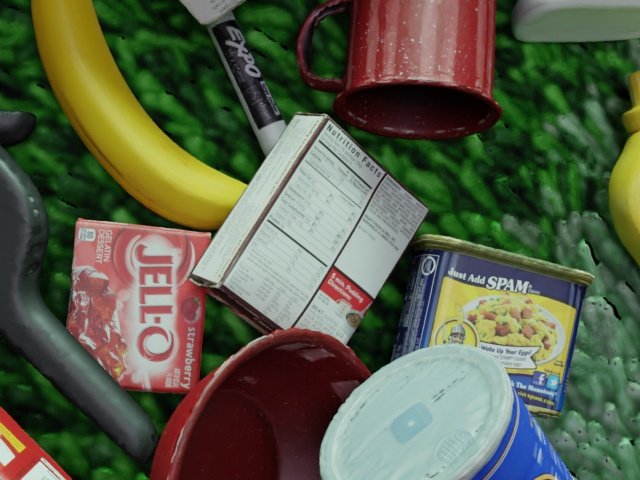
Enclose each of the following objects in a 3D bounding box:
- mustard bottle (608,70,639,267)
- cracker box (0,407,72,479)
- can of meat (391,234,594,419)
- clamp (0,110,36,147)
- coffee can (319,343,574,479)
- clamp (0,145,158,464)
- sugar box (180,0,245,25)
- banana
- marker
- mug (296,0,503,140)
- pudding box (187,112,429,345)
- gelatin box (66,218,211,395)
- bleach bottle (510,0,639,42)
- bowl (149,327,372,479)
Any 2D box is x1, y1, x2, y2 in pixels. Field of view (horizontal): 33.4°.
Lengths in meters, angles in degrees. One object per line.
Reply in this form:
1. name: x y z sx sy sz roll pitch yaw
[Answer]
1. mustard bottle: 0.225 -0.012 0.633 0.096 0.058 0.191 -20 87 -11
2. cracker box: -0.225 0.157 0.490 0.164 0.072 0.214 45 94 -2
3. can of meat: 0.094 0.050 0.600 0.102 0.057 0.084 14 83 -9
4. clamp: -0.250 -0.078 0.556 0.171 0.039 0.120 -25 82 -20
5. coffee can: 0.079 0.137 0.537 0.102 0.103 0.140 -42 117 -13
6. clamp: -0.167 0.029 0.534 0.164 0.036 0.210 -3 92 1
7. sugar box: -0.093 -0.202 0.550 0.048 0.093 0.176 -28 114 26
8. banana: -0.103 -0.071 0.587 0.198 0.037 0.069 47 59 -4
9. marker: -0.048 -0.105 0.608 0.020 0.020 0.121 -25 89 -13
10. mug: 0.044 -0.109 0.598 0.117 0.093 0.081 2 77 12
11. pudding box: -0.004 0.001 0.580 0.090 0.039 0.113 39 74 -28
12. gelatin box: -0.099 0.036 0.575 0.073 0.030 0.089 6 83 -11
13. bleach bottle: 0.157 -0.250 0.648 0.102 0.068 0.251 -3 81 -8
14. bowl: -0.033 0.124 0.543 0.161 0.055 0.162 -1 91 -47
